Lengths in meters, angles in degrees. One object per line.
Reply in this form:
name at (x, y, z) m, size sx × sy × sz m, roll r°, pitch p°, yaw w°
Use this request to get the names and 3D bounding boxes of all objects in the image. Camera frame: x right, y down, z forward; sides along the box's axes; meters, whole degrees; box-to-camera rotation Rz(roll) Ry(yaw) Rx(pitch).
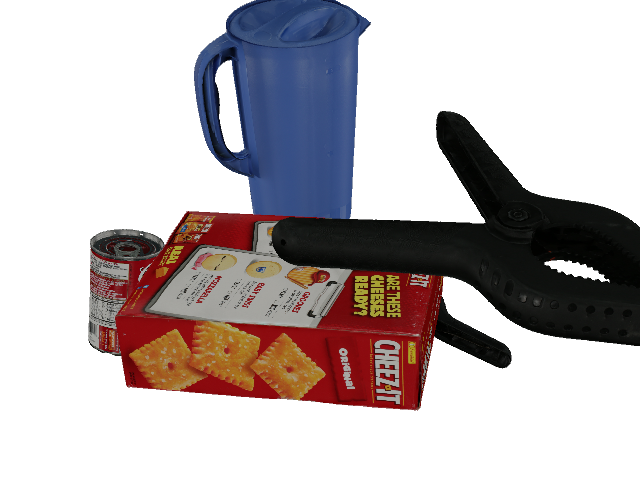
soup can at (-0.183, 0.049, 0.999) m, size 0.068 × 0.102 × 0.068 m, roll 6°, pitch 21°, yaw -2°
cracker box at (-0.022, 0.048, 0.794) m, size 0.214 × 0.072 × 0.164 m, roll 3°, pitch 29°, yaw 11°
clamp at (0.090, 0.004, 0.553) m, size 0.164 × 0.036 × 0.210 m, roll -30°, pitch 46°, yaw -33°
pitcher at (-0.033, -0.120, 1.106) m, size 0.149 × 0.243 × 0.144 m, roll 9°, pitch 36°, yaw 15°
clamp at (0.109, 0.082, 1.065) m, size 0.120 × 0.039 × 0.171 m, roll -3°, pitch 43°, yaw -23°
